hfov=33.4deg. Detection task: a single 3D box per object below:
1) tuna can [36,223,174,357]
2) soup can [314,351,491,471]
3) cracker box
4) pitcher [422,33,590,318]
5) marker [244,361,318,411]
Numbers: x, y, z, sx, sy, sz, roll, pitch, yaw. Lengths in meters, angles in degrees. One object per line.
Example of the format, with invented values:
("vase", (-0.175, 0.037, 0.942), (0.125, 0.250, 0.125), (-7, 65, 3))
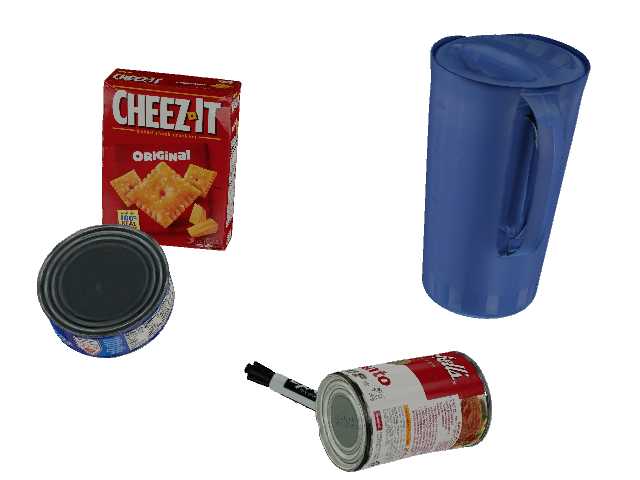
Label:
("tuna can", (-0.140, 0.033, 0.702), (0.086, 0.086, 0.034), (0, -33, 3))
("soup can", (0.056, 0.116, 0.728), (0.102, 0.068, 0.069), (-6, 3, -30))
("cracker box", (-0.191, -0.100, 1.357), (0.164, 0.214, 0.072), (6, 23, 2))
("pitcher", (0.156, -0.050, 0.940), (0.145, 0.243, 0.149), (19, 34, 26))
("marker", (-0.017, 0.145, 1.003), (0.121, 0.020, 0.020), (24, 5, 12))
